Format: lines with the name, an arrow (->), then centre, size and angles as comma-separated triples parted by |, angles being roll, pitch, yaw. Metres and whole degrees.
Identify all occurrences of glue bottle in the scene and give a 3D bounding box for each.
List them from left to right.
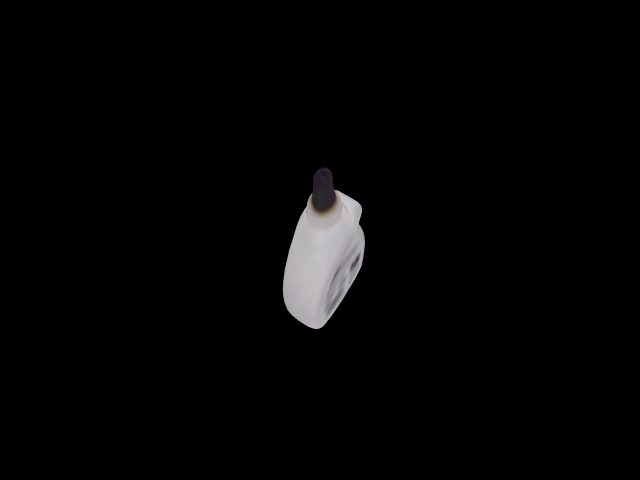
glue bottle -> 0.004, 0.001, 0.400 | 0.037, 0.173, 0.078 | 30, 67, 15
